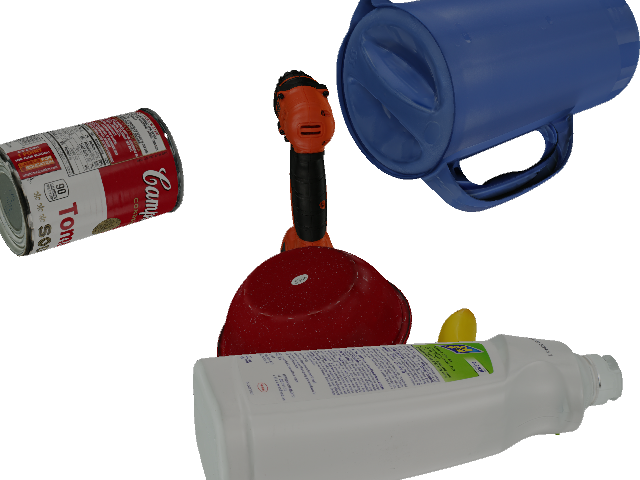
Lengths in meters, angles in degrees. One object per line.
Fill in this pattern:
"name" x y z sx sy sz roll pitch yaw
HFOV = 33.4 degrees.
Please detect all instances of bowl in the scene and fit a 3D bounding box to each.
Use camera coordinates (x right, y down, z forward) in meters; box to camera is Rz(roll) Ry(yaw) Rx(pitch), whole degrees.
"bowl" -0.010 0.053 0.850 0.162 0.055 0.162 -10 35 7

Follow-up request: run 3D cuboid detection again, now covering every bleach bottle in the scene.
"bleach bottle" 0.058 0.096 0.611 0.250 0.068 0.103 -5 20 -14

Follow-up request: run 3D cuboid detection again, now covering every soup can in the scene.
"soup can" -0.143 -0.036 0.647 0.102 0.068 0.069 -19 10 -31

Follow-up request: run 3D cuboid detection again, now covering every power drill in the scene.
"power drill" -0.017 -0.066 1.043 0.057 0.188 0.184 -5 20 -3

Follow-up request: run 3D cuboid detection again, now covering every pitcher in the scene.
"pitcher" 0.147 -0.130 0.858 0.242 0.149 0.145 -19 34 -33

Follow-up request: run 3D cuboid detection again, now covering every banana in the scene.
"banana" 0.144 0.121 0.976 0.069 0.037 0.198 6 27 -22
